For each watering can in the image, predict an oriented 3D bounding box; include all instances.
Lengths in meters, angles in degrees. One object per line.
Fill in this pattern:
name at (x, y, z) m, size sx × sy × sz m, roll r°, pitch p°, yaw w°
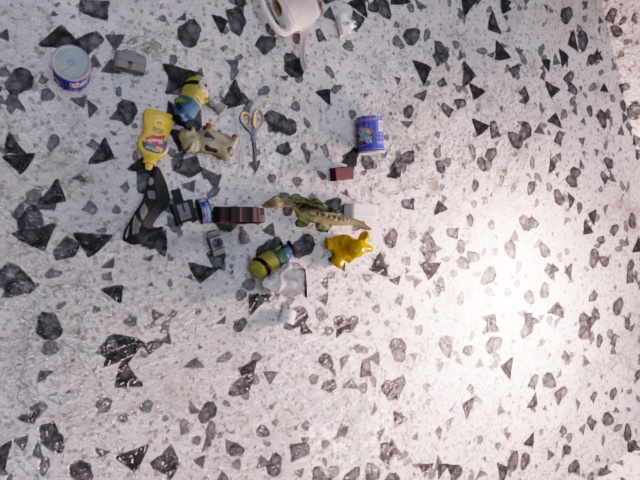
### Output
watering can at (-0.077, -0.794, 1.848) m, size 0.227 × 0.344 × 0.104 m, roll -38°, pitch 14°, yaw -21°

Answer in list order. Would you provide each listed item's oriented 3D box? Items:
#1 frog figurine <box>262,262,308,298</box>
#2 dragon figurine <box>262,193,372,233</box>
frog figurine at (-0.127, 0.144, 1.814) m, size 0.159 × 0.134 × 0.126 m, roll -3°, pitch 44°, yaw -10°
dragon figurine at (0.005, -0.090, 1.784) m, size 0.410 × 0.122 × 0.242 m, roll 11°, pitch -1°, yaw -6°
